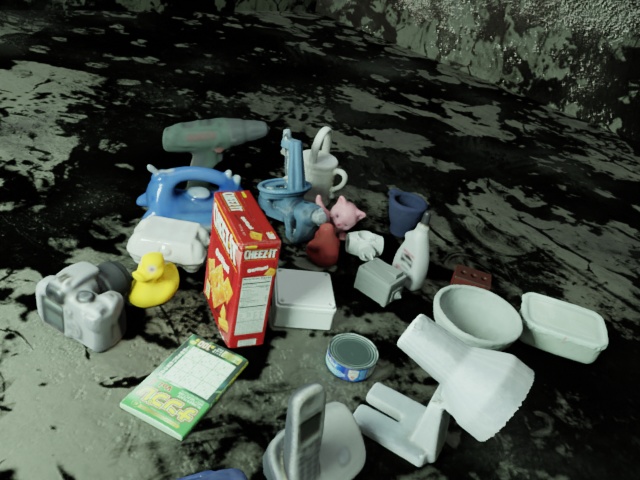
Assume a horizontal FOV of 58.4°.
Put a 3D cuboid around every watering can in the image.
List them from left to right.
[{"bbox_3d":[-0.014,-0.185,1.394,0.173,0.194,0.101,11,32,-2],"label":"watering can"}]

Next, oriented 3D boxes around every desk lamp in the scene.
[{"bbox_3d":[0.167,0.216,0.805,0.202,0.213,0.118,24,34,19],"label":"desk lamp"}]

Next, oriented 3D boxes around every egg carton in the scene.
[{"bbox_3d":[-0.290,0.008,1.109,0.150,0.069,0.107,9,32,-5],"label":"egg carton"}]

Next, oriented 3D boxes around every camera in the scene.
[{"bbox_3d":[-0.362,0.087,0.929,0.143,0.101,0.137,24,34,18],"label":"camera"}]

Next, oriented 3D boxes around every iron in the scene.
[{"bbox_3d":[-0.252,-0.099,1.224,0.259,0.141,0.118,-5,35,-26],"label":"iron"}]

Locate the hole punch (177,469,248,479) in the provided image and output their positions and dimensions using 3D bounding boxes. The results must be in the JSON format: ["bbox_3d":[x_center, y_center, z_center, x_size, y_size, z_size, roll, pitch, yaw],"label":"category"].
[{"bbox_3d":[-0.131,0.312,0.665,0.109,0.091,0.100,-5,35,-25],"label":"hole punch"}]

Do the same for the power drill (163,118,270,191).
[{"bbox_3d":[-0.238,-0.181,1.294,0.230,0.208,0.075,2,33,-16],"label":"power drill"}]

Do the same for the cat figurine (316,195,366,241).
[{"bbox_3d":[0.035,-0.055,1.280,0.127,0.118,0.067,32,37,28],"label":"cat figurine"}]

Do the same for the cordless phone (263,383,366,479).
[{"bbox_3d":[0.003,0.244,0.730,0.093,0.185,0.148,33,37,30],"label":"cordless phone"}]

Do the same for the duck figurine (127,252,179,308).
[{"bbox_3d":[-0.292,0.059,1.012,0.077,0.086,0.105,25,34,19],"label":"duck figurine"}]

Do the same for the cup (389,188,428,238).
[{"bbox_3d":[0.193,-0.062,1.368,0.092,0.095,0.117,-8,37,-30],"label":"cup"}]

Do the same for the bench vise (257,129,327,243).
[{"bbox_3d":[-0.045,-0.119,1.254,0.206,0.220,0.122,28,35,23],"label":"bench vise"}]

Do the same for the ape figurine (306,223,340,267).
[{"bbox_3d":[0.011,0.004,1.201,0.078,0.092,0.076,-1,34,-20],"label":"ape figurine"}]

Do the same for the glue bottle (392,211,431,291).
[{"bbox_3d":[0.196,0.016,1.170,0.037,0.173,0.078,-15,41,-37],"label":"glue bottle"}]

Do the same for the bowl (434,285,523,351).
[{"bbox_3d":[0.284,0.160,1.067,0.167,0.075,0.167,9,32,-5],"label":"bowl"}]
